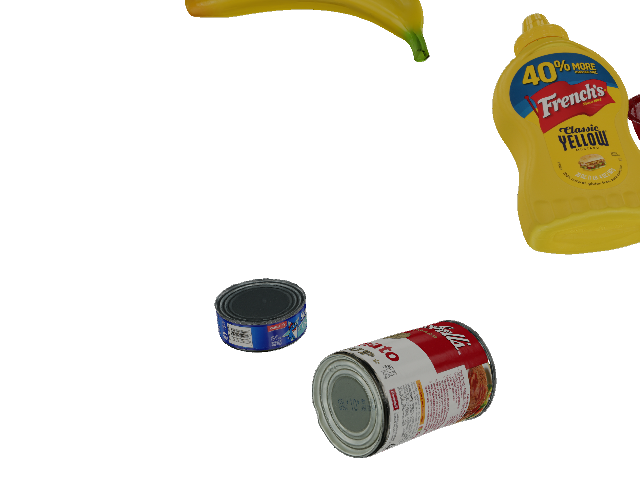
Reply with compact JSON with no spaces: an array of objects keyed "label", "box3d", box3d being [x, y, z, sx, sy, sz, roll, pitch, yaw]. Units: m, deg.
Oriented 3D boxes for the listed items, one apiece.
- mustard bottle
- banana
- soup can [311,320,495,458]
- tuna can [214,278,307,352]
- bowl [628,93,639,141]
[{"label":"mustard bottle","box3d":[0.175,-0.085,0.766,0.096,0.191,0.058,-7,-30,-3]},{"label":"banana","box3d":[-0.004,-0.184,0.809,0.198,0.069,0.037,13,-39,18]},{"label":"soup can","box3d":[0.053,0.093,0.679,0.102,0.068,0.069,-11,7,-41]},{"label":"tuna can","box3d":[-0.055,0.070,1.004,0.086,0.034,0.086,-4,26,2]},{"label":"bowl","box3d":[0.357,-0.096,0.969,0.162,0.055,0.162,-5,23,2]}]
